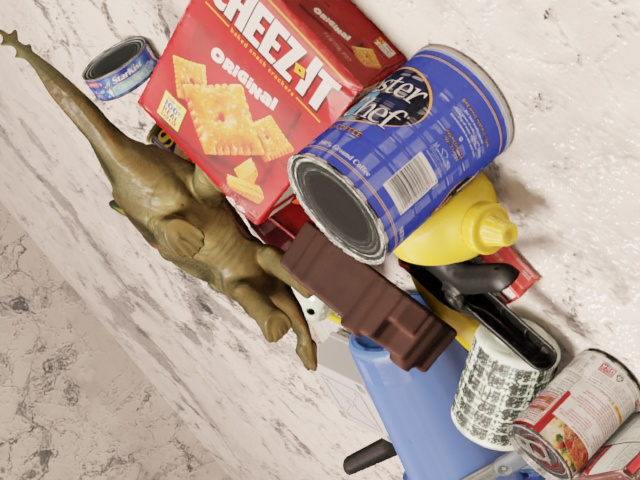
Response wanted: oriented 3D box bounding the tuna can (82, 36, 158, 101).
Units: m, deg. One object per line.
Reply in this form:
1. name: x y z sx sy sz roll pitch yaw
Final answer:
1. tuna can: -0.233 -0.200 1.249 0.086 0.086 0.033 21 149 53

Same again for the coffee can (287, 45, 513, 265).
1. coffee can: 0.060 -0.064 0.798 0.103 0.140 0.103 41 159 19

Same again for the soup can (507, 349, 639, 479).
1. soup can: 0.219 0.150 0.916 0.068 0.102 0.068 42 159 19

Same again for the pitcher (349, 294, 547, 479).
1. pitcher: 0.135 0.178 1.135 0.242 0.149 0.145 62 173 -25

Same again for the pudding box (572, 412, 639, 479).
1. pudding box: 0.266 0.181 0.892 0.039 0.090 0.114 49 161 4

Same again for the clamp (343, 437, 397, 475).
1. clamp: 0.126 0.258 1.353 0.164 0.036 0.210 11 141 -4

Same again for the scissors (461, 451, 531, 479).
1. scissors: 0.205 0.232 1.069 0.096 0.016 0.202 33 124 -4

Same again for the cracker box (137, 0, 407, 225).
1. cracker box: -0.050 -0.134 0.908 0.164 0.072 0.214 47 139 4

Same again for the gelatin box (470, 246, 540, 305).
1. gelatin box: 0.146 0.025 0.947 0.073 0.030 0.089 49 160 4

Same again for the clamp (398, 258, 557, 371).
1. clamp: 0.124 0.035 0.903 0.172 0.039 0.120 33 154 41

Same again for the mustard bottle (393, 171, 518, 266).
1. mustard bottle: 0.089 -0.024 0.877 0.192 0.096 0.058 21 145 53

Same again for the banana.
1. banana: 0.145 0.075 1.030 0.198 0.037 0.070 50 161 -4

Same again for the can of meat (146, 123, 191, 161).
1. can of meat: -0.124 -0.118 1.156 0.084 0.102 0.057 43 -160 8

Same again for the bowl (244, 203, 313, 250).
1. bowl: -0.008 0.001 1.142 0.162 0.055 0.162 41 169 10

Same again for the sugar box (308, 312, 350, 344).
1. sugar box: 0.058 0.119 1.284 0.177 0.048 0.093 19 146 48

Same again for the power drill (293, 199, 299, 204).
1. power drill: -0.040 -0.128 1.017 0.187 0.057 0.185 50 154 -1
